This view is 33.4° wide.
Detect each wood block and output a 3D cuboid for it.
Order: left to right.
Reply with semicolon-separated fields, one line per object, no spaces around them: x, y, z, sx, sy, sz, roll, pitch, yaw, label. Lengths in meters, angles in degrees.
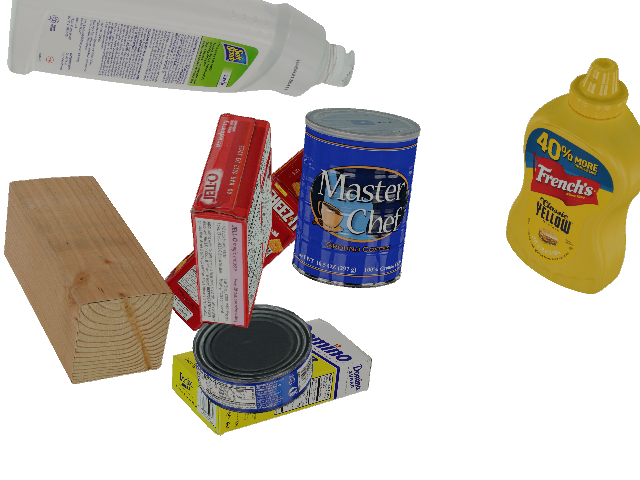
-0.226;0.030;1.016;0.090;0.091;0.206;-7;37;-32;wood block

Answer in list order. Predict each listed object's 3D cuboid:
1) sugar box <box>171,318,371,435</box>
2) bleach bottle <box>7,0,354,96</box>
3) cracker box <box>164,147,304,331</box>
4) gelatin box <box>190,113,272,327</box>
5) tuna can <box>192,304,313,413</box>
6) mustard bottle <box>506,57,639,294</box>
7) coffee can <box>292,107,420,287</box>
-0.047;0.129;1.047;0.175;0.048;0.093;-15;32;-32;sugar box
-0.100;-0.149;0.798;0.250;0.068;0.103;10;-29;-14;bleach bottle
-0.073;-0.011;1.229;0.214;0.072;0.164;-43;4;27;cracker box
-0.046;-0.010;0.562;0.030;0.073;0.089;7;-42;4;gelatin box
-0.048;0.085;0.770;0.086;0.034;0.086;-2;34;1;tuna can
0.197;-0.053;0.807;0.058;0.192;0.096;-31;52;-29;mustard bottle
0.031;-0.041;0.967;0.103;0.140;0.103;5;19;-2;coffee can
